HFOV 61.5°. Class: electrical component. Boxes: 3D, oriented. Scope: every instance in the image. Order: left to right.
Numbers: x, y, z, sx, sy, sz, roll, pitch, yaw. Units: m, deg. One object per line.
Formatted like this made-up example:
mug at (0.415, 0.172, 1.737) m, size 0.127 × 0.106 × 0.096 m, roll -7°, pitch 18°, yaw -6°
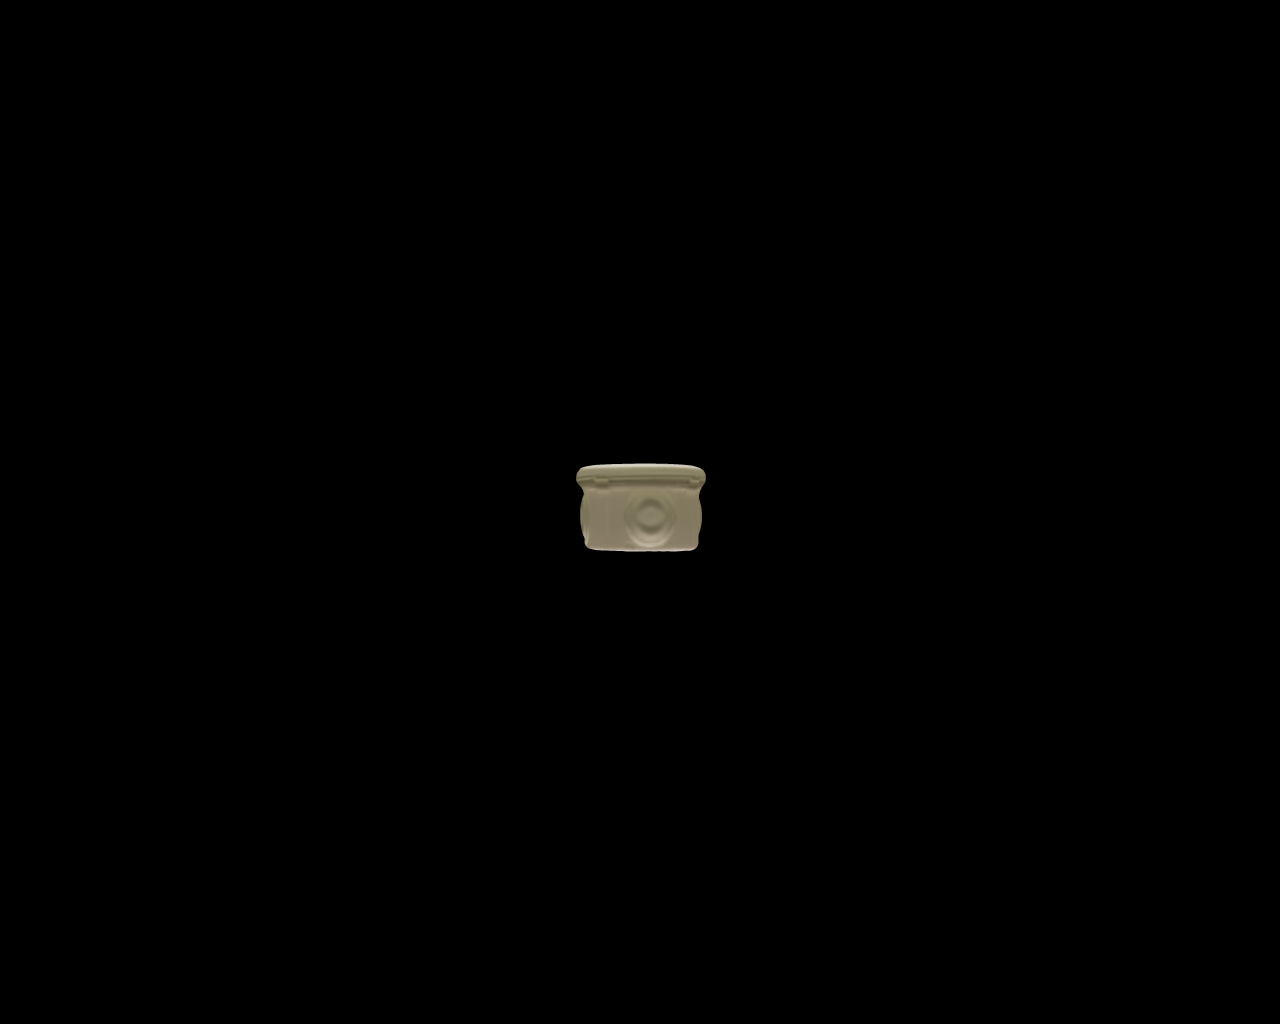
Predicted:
electrical component at (0.001, -0.003, 0.650) m, size 0.080 × 0.051 × 0.080 m, roll 0°, pitch 0°, yaw 0°
